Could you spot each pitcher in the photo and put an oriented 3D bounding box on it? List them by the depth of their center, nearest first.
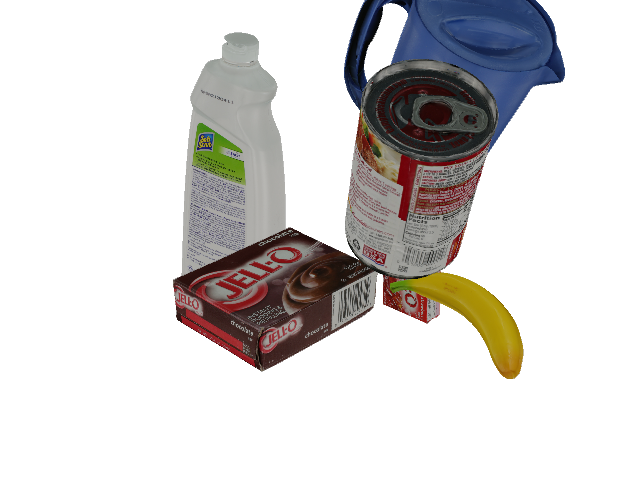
[{"bbox_3d":[0.104,-0.128,1.007,0.144,0.149,0.243,-10,-34,-26],"label":"pitcher"}]

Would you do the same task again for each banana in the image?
[{"bbox_3d":[0.157,0.079,1.119,0.069,0.037,0.198,-38,40,-14],"label":"banana"}]

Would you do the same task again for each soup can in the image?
[{"bbox_3d":[0.050,-0.035,0.561,0.068,0.068,0.102,0,-38,-5],"label":"soup can"}]

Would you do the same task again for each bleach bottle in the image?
[{"bbox_3d":[-0.071,-0.059,0.951,0.103,0.251,0.068,19,33,20],"label":"bleach bottle"}]

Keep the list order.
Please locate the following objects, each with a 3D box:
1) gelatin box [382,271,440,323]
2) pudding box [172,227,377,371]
[{"bbox_3d":[0.112,0.049,1.330,0.073,0.089,0.030,22,36,40],"label":"gelatin box"},{"bbox_3d":[-0.030,0.037,0.733,0.113,0.039,0.090,-23,36,-40],"label":"pudding box"}]
